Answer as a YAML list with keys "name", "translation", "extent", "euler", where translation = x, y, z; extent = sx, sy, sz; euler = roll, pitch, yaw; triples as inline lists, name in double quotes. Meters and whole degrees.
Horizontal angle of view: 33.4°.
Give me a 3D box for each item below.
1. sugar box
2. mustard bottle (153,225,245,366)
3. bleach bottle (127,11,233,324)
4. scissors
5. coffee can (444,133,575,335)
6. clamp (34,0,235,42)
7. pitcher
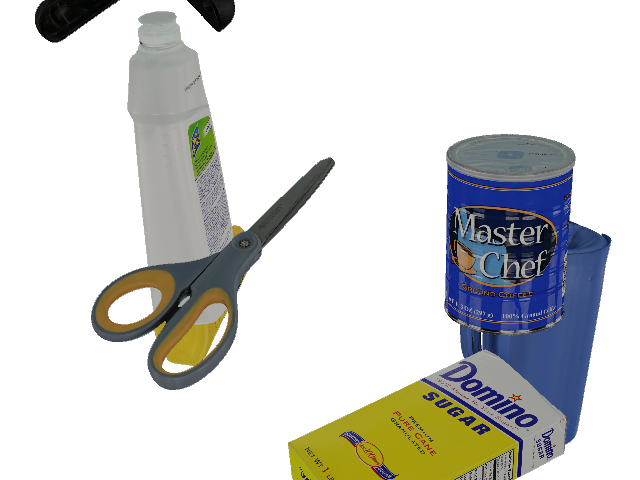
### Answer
- name: "sugar box"
  translation: [0.076, 0.146, 0.752]
  extent: [0.176, 0.048, 0.093]
  euler: [-24, 40, -21]
- name: "mustard bottle"
  translation: [-0.114, 0.038, 1.102]
  extent: [0.058, 0.096, 0.191]
  euler: [5, 31, 11]
- name: "bleach bottle"
  translation: [-0.111, -0.060, 0.851]
  extent: [0.068, 0.251, 0.102]
  euler: [2, 31, 8]
- name: "scissors"
  translation: [-0.067, 0.007, 0.656]
  extent: [0.096, 0.201, 0.016]
  euler: [12, -42, 14]
- name: "coffee can"
  translation: [0.155, -0.007, 0.887]
  extent: [0.103, 0.140, 0.103]
  euler: [-2, 23, 0]
- name: "clamp"
  translation: [-0.096, -0.178, 0.676]
  extent: [0.120, 0.171, 0.039]
  euler: [8, -42, 10]
- name: "pitcher"
  translation: [0.229, 0.102, 1.167]
  extent: [0.149, 0.243, 0.145]
  euler: [5, 18, 12]
